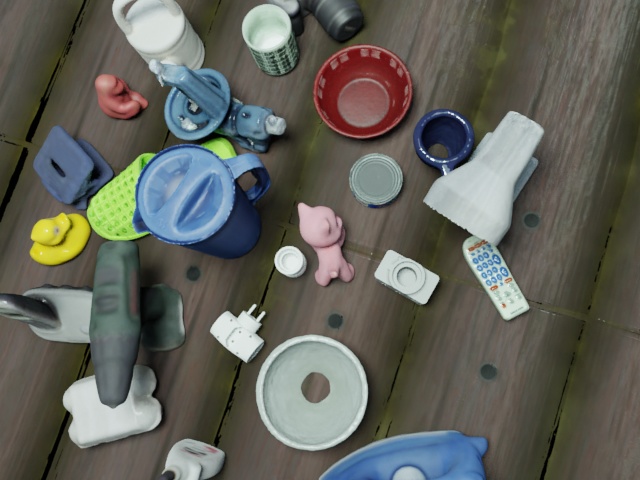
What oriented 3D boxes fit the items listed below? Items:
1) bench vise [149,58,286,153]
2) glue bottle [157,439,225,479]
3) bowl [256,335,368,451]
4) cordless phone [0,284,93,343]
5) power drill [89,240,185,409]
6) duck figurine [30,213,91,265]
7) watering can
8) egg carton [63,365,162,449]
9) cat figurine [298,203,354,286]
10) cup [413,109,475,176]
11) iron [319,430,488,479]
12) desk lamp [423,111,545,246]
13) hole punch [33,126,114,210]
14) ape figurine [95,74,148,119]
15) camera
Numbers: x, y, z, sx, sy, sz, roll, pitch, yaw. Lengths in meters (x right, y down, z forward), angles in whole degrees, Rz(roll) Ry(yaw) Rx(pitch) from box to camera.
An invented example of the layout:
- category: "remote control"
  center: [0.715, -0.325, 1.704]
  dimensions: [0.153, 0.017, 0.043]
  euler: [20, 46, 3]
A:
- category: "bench vise"
  center: [-0.159, -0.219, 0.885]
  dimensions: [0.207, 0.220, 0.121]
  euler: [-2, 80, 5]
- category: "glue bottle"
  center: [-0.194, 0.326, 0.823]
  dimensions: [0.078, 0.173, 0.037]
  euler: [13, 82, 8]
- category: "bowl"
  center: [-0.009, 0.228, 0.871]
  dimensions: [0.167, 0.075, 0.167]
  euler: [-1, 81, 6]
- category: "cordless phone"
  center: [-0.404, 0.111, 0.873]
  dimensions: [0.147, 0.185, 0.094]
  euler: [-1, 81, 6]
- category: "power drill"
  center: [-0.271, 0.121, 0.846]
  dimensions: [0.075, 0.208, 0.229]
  euler: [-10, 80, 4]
- category: "duck figurine"
  center: [-0.442, -0.006, 0.946]
  dimensions: [0.104, 0.086, 0.077]
  euler: [-41, 79, -2]
- category: "watering can"
  center: [-0.258, -0.337, 0.927]
  dimensions: [0.101, 0.194, 0.172]
  euler: [-39, 79, -1]
- category: "egg carton"
  center: [-0.325, 0.259, 0.900]
  dimensions: [0.150, 0.069, 0.107]
  euler: [-17, 80, 3]
- category: "cat figurine"
  center: [0.008, 0.003, 0.884]
  dimensions: [0.067, 0.118, 0.128]
  euler: [-16, 80, 3]
- category: "cup"
  center: [0.192, -0.135, 0.900]
  dimensions: [0.091, 0.095, 0.118]
  euler: [-7, 80, 5]
- category: "iron"
  center: [0.119, 0.346, 0.806]
  dimensions: [0.258, 0.141, 0.119]
  euler: [-8, 80, 4]
- category: "desk lamp"
  center: [0.242, -0.087, 0.827]
  dimensions: [0.118, 0.213, 0.203]
  euler: [33, 85, 10]
- category: "hole punch"
  center: [-0.422, -0.119, 0.960]
  dimensions: [0.101, 0.091, 0.108]
  euler: [-44, 79, -2]
- category: "ape figurine"
  center: [-0.348, -0.250, 0.973]
  dimensions: [0.076, 0.092, 0.078]
  euler: [-19, 79, 3]
- category: "camera"
  center: [-0.002, -0.400, 0.959]
  dimensions: [0.143, 0.101, 0.137]
  euler: [-34, 79, 0]
